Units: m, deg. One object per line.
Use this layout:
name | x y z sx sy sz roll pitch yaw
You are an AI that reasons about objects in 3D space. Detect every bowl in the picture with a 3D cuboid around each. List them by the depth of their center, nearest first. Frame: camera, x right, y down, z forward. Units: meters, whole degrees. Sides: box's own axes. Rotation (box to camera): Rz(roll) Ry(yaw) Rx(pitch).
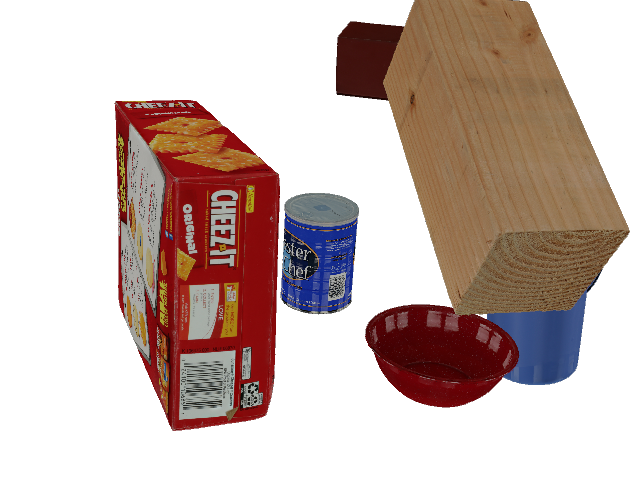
bowl | 0.124 0.128 1.125 0.162 0.055 0.162 5 25 -2

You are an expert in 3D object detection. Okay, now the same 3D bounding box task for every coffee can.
coffee can | -0.002 0.017 1.485 0.103 0.140 0.103 3 25 -2

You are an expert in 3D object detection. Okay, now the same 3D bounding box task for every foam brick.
foam brick | 0.055 -0.148 0.889 0.078 0.051 0.053 9 28 14

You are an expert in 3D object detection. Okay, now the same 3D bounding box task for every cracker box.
cracker box | -0.090 0.005 0.726 0.072 0.164 0.214 -4 20 -18

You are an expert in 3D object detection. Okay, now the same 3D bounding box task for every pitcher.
pitcher | 0.266 0.042 1.270 0.149 0.243 0.144 4 24 14

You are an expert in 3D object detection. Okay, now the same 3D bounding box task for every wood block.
wood block | 0.117 -0.061 0.722 0.090 0.206 0.091 -1 -36 -17
